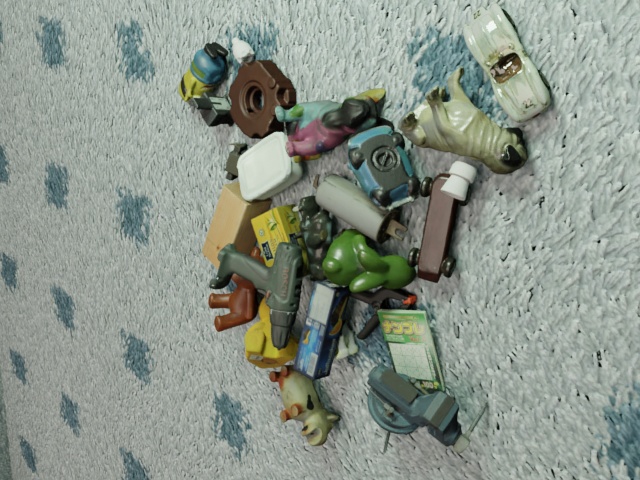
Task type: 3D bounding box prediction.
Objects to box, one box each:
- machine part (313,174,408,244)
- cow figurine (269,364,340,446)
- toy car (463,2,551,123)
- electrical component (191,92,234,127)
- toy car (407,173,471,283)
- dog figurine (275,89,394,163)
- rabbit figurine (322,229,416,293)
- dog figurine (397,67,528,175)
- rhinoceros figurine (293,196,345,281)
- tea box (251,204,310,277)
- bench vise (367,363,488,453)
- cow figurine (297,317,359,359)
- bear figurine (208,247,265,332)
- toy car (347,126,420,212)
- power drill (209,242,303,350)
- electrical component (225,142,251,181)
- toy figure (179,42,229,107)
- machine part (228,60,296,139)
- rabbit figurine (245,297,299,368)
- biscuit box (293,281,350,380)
[{"bbox_3d":[0.074,-0.065,1.089,0.243,0.079,0.079,33,120,29],"label":"machine part"},{"bbox_3d":[-0.032,0.389,1.273,0.085,0.127,0.195,-42,59,38],"label":"cow figurine"},{"bbox_3d":[0.298,-0.284,0.861,0.073,0.056,0.201,-33,79,40],"label":"toy car"},{"bbox_3d":[-0.261,-0.311,1.287,0.048,0.119,0.075,-42,75,38],"label":"electrical component"},{"bbox_3d":[0.220,-0.022,0.992,0.089,0.053,0.202,14,105,27],"label":"toy car"},{"bbox_3d":[0.033,-0.231,1.076,0.219,0.191,0.108,-12,89,7],"label":"dog figurine"},{"bbox_3d":[0.102,0.046,1.061,0.170,0.159,0.121,11,96,22],"label":"rabbit figurine"},{"bbox_3d":[0.241,-0.169,0.921,0.190,0.121,0.172,50,163,-1],"label":"dog figurine"},{"bbox_3d":[-0.002,-0.004,1.178,0.112,0.073,0.190,-2,101,51],"label":"rhinoceros figurine"},{"bbox_3d":[-0.084,0.012,1.247,0.098,0.068,0.169,-24,85,40],"label":"tea box"},{"bbox_3d":[0.184,0.343,1.062,0.224,0.129,0.240,26,148,10],"label":"bench vise"},{"bbox_3d":[0.002,0.229,1.225,0.167,0.068,0.098,-20,81,38],"label":"cow figurine"},{"bbox_3d":[-0.197,0.119,1.321,0.120,0.132,0.195,-117,31,-43],"label":"bear figurine"},{"bbox_3d":[0.120,-0.126,1.020,0.103,0.109,0.161,97,148,-77],"label":"toy car"},{"bbox_3d":[-0.138,0.105,1.181,0.208,0.086,0.232,17,95,26],"label":"power drill"},{"bbox_3d":[-0.197,-0.191,1.314,0.078,0.045,0.102,17,117,6],"label":"electrical component"},{"bbox_3d":[-0.285,-0.404,1.313,0.180,0.082,0.089,-50,49,44],"label":"toy figure"},{"bbox_3d":[-0.137,-0.317,1.223,0.180,0.056,0.179,11,107,40],"label":"machine part"},{"bbox_3d":[-0.111,0.211,1.278,0.162,0.122,0.173,102,172,-64],"label":"rabbit figurine"},{"bbox_3d":[0.004,0.192,1.145,0.059,0.062,0.202,19,98,36],"label":"biscuit box"}]
